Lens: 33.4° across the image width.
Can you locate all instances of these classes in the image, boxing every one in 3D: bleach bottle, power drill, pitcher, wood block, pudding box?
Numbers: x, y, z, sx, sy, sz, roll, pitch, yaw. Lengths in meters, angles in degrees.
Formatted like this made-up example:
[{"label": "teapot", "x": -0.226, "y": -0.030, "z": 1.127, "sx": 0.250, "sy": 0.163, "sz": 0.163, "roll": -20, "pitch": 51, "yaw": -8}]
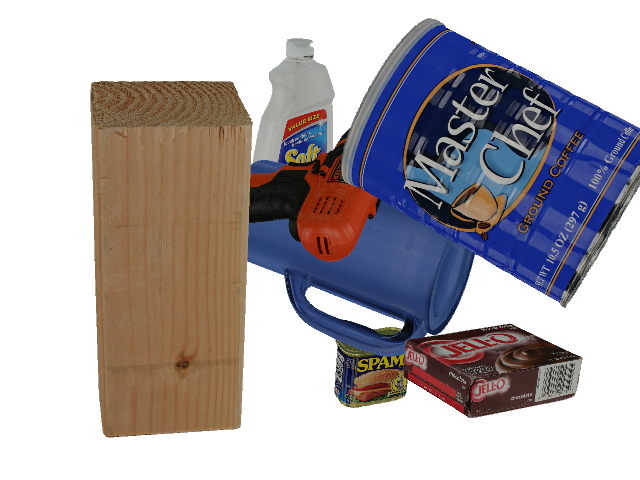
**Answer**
[{"label": "bleach bottle", "x": -0.036, "y": -0.103, "z": 1.222, "sx": 0.102, "sy": 0.251, "sz": 0.068, "roll": -5, "pitch": 21, "yaw": -22}, {"label": "power drill", "x": -0.034, "y": -0.060, "z": 0.898, "sx": 0.188, "sy": 0.057, "sz": 0.184, "roll": 3, "pitch": 40, "yaw": 21}, {"label": "pitcher", "x": 0.025, "y": 0.007, "z": 1.076, "sx": 0.243, "sy": 0.145, "sz": 0.149, "roll": 17, "pitch": 22, "yaw": 21}, {"label": "wood block", "x": -0.096, "y": 0.011, "z": 0.672, "sx": 0.090, "sy": 0.206, "sz": 0.090, "roll": -2, "pitch": 25, "yaw": -13}, {"label": "pudding box", "x": 0.137, "y": 0.102, "z": 0.855, "sx": 0.113, "sy": 0.039, "sz": 0.090, "roll": -3, "pitch": 17, "yaw": -30}]

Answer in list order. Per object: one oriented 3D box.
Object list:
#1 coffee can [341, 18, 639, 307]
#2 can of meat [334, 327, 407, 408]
[{"label": "coffee can", "x": 0.097, "y": -0.043, "z": 0.579, "sx": 0.140, "sy": 0.103, "sz": 0.102, "roll": 31, "pitch": 8, "yaw": 14}, {"label": "can of meat", "x": 0.069, "y": 0.169, "z": 1.420, "sx": 0.102, "sy": 0.084, "sz": 0.057, "roll": -6, "pitch": 25, "yaw": -21}]
